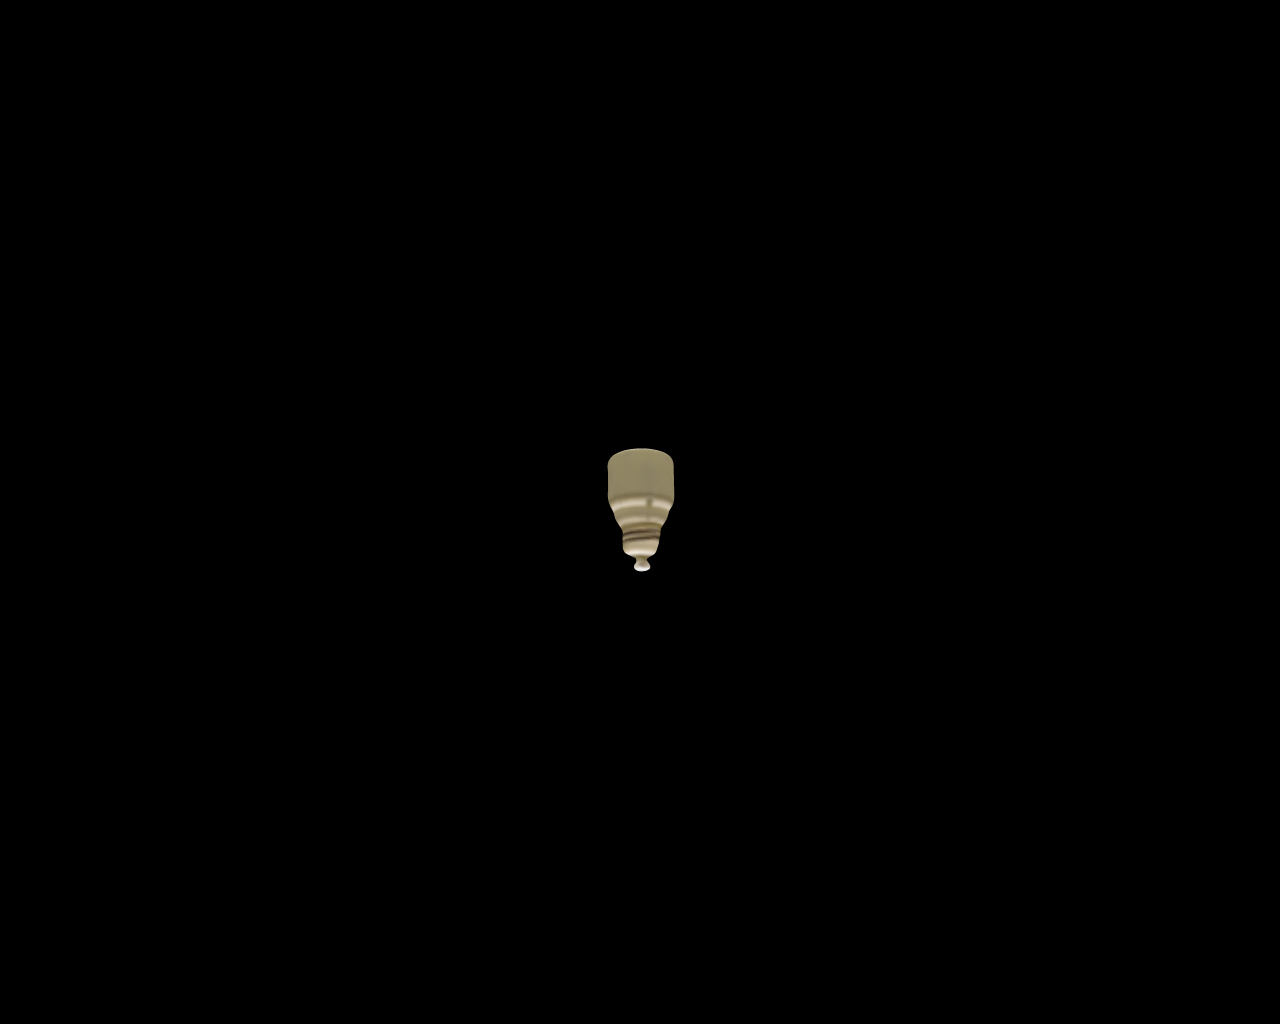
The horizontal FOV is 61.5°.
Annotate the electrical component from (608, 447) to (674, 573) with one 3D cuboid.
[{"bbox_3d":[0.001,-0.003,0.650,0.040,0.078,0.040,0,-15,0],"label":"electrical component"}]
